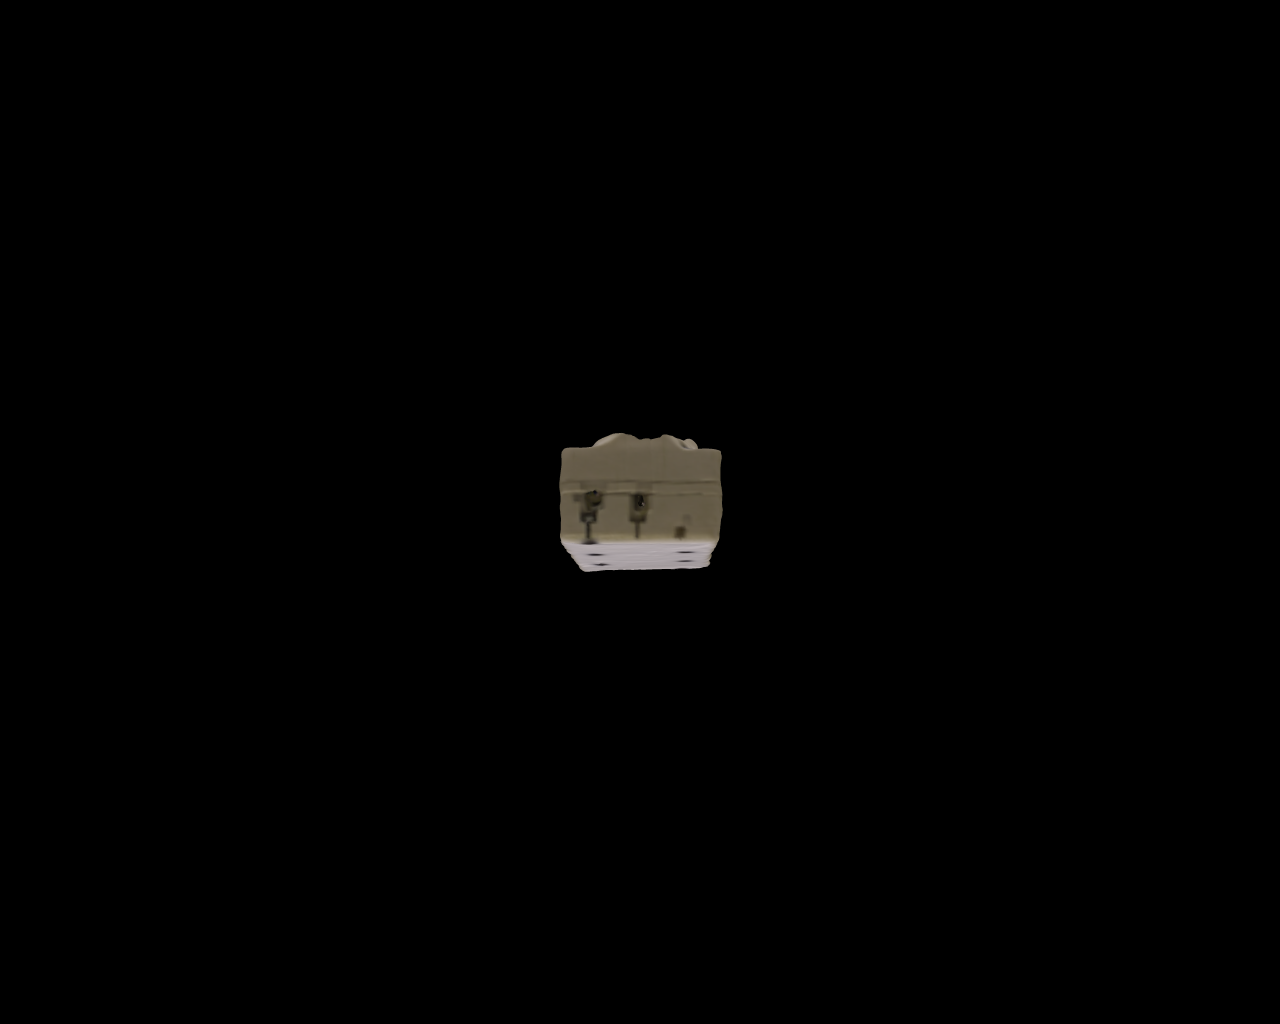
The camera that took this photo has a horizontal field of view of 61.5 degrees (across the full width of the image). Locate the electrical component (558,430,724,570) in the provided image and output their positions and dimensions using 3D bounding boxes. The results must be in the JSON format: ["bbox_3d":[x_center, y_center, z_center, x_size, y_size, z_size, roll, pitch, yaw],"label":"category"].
[{"bbox_3d":[0.001,-0.003,0.650,0.089,0.061,0.150,0,-9,0],"label":"electrical component"}]
